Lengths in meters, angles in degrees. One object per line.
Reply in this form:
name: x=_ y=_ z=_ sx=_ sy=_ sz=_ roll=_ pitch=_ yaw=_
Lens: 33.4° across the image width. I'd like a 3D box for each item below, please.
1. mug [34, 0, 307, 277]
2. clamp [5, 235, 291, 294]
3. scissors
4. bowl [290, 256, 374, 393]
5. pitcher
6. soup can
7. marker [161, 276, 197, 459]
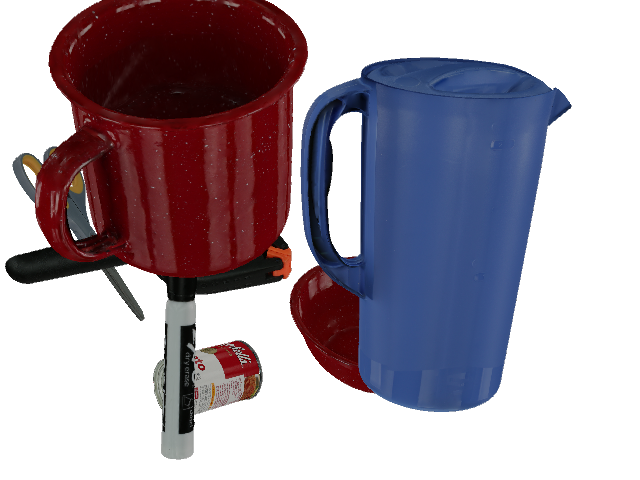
mug: x=-0.059 y=-0.033 z=0.406 sx=0.093 sy=0.081 sz=0.117 roll=27 pitch=49 yaw=25
clamp: x=-0.120 y=-0.020 z=0.836 sx=0.210 sy=0.164 sz=0.036 roll=11 pitch=-31 yaw=6
scissors: x=-0.233 y=-0.016 z=1.081 sx=0.016 sy=0.201 sz=0.096 roll=-28 pitch=25 yaw=24
bowl: x=0.050 y=0.081 z=0.917 sx=0.162 sy=0.055 sz=0.162 roll=7 pitch=33 yaw=-4
pitcher: x=0.077 y=-0.005 z=0.764 sx=0.149 sy=0.243 sz=0.144 roll=15 pitch=23 yaw=28
soup can: x=-0.124 y=0.152 z=1.170 sx=0.102 sy=0.068 sz=0.069 roll=-9 pitch=6 yaw=-43
marker: x=-0.080 y=0.065 z=0.608 sx=0.020 sy=0.121 sz=0.020 roll=3 pitch=10 yaw=-1
